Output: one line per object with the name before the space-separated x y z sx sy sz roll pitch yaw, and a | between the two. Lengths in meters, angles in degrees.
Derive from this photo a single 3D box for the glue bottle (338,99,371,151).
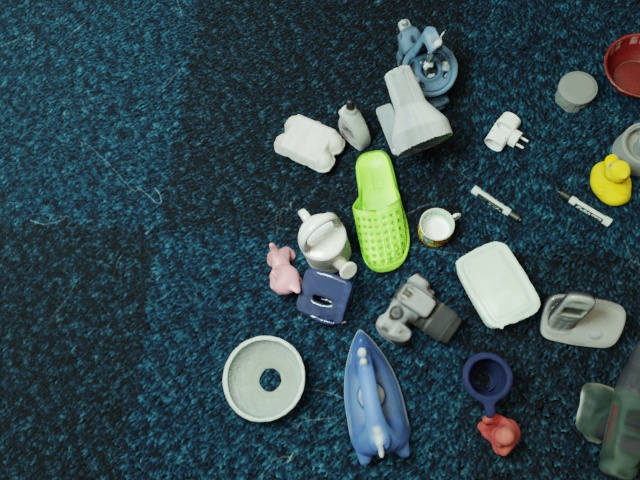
glue bottle | 0.070 -0.258 1.239 0.078 0.173 0.037 41 83 17

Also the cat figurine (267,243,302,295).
cat figurine | -0.079 0.064 1.190 0.067 0.118 0.127 -20 72 1

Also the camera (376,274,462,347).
camera | 0.201 0.156 1.135 0.136 0.101 0.143 34 80 16

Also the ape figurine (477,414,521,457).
ape figurine | 0.337 0.360 1.061 0.076 0.092 0.078 -2 73 7

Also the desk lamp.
desk lamp | 0.187 -0.253 1.201 0.118 0.214 0.203 -21 72 1

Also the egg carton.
egg carton | -0.023 -0.217 1.293 0.150 0.069 0.107 25 78 14

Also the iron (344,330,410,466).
iron | 0.096 0.289 1.088 0.118 0.141 0.258 -13 72 4

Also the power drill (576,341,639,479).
power drill | 0.519 0.293 0.996 0.075 0.208 0.230 13 76 12

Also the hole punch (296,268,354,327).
hole punch | 0.012 0.120 1.176 0.108 0.091 0.101 17 76 12

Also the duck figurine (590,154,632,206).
duck figurine | 0.607 -0.127 1.175 0.077 0.086 0.104 -15 72 3

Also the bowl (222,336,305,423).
bowl | -0.106 0.279 1.152 0.167 0.075 0.167 -2 73 7

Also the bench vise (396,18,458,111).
bench vise | 0.213 -0.402 1.239 0.121 0.220 0.207 -40 72 -5

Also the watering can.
watering can | 0.012 0.003 1.157 0.172 0.194 0.101 29 79 15

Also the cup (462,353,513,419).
cup | 0.314 0.277 1.087 0.091 0.095 0.118 -3 73 7

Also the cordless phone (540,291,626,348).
cordless phone | 0.496 0.139 1.057 0.147 0.185 0.094 6 74 9
